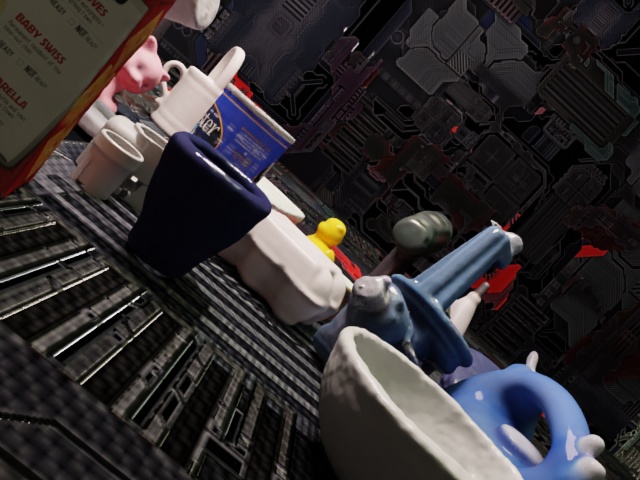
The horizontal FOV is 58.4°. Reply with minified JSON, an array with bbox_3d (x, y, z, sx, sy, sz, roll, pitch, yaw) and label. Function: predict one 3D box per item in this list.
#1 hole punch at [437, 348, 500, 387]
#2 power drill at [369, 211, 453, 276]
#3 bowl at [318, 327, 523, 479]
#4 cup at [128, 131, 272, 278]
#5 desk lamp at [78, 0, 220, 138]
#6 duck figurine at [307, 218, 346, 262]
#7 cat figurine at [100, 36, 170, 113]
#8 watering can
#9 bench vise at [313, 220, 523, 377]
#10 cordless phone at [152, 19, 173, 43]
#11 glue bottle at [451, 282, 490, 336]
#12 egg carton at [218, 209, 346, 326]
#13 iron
[{"bbox_3d":[0.206,0.207,0.742,0.108,0.091,0.101,42,6,2],"label":"hole punch"},{"bbox_3d":[0.130,0.035,0.922,0.075,0.208,0.230,43,6,15],"label":"power drill"},{"bbox_3d":[0.055,0.139,0.372,0.167,0.074,0.167,41,6,-5],"label":"bowl"},{"bbox_3d":[-0.103,-0.025,0.446,0.092,0.095,0.117,38,7,-29],"label":"cup"},{"bbox_3d":[-0.224,-0.240,0.635,0.203,0.213,0.118,42,6,6],"label":"desk lamp"},{"bbox_3d":[0.009,0.003,0.964,0.078,0.086,0.104,39,7,-24],"label":"duck figurine"},{"bbox_3d":[-0.272,-0.238,0.775,0.128,0.117,0.067,38,7,-26],"label":"cat figurine"},{"bbox_3d":[-0.193,-0.255,1.013,0.174,0.194,0.100,35,9,-47],"label":"watering can"},{"bbox_3d":[0.114,0.066,0.561,0.121,0.219,0.208,43,6,19],"label":"bench vise"},{"bbox_3d":[-0.322,-0.348,0.913,0.148,0.185,0.094,39,7,-21],"label":"cordless phone"},{"bbox_3d":[0.236,0.140,1.010,0.037,0.173,0.078,38,7,-27],"label":"glue bottle"},{"bbox_3d":[-0.041,0.024,0.601,0.150,0.069,0.107,43,7,17],"label":"egg carton"},{"bbox_3d":[0.170,0.181,0.478,0.119,0.141,0.258,41,6,-5],"label":"iron"}]
